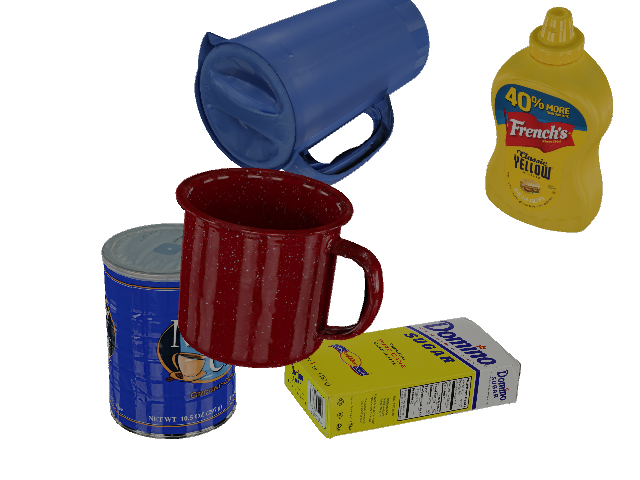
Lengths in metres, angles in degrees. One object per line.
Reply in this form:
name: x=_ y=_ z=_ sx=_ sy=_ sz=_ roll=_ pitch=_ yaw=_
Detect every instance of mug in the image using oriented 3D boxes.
mug: x=-0.022 y=0.018 z=0.566 sx=0.117 sy=0.081 sz=0.093 roll=15 pitch=24 yaw=17

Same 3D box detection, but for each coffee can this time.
coffee can: x=-0.117 y=0.069 z=0.842 sx=0.103 sy=0.140 sz=0.103 roll=1 pitch=22 yaw=-1

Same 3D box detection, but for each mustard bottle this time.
mustard bottle: x=0.183 y=-0.098 z=0.851 sx=0.096 sy=0.192 sz=0.058 roll=25 pitch=50 yaw=29

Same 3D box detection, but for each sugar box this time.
sugar box: x=0.068 y=0.111 z=0.891 sx=0.176 sy=0.048 sz=0.093 roll=-10 pitch=26 yaw=-21

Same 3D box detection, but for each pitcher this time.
pitcher: x=0.007 y=-0.163 z=1.075 sx=0.145 sy=0.149 sz=0.242 roll=16 pitch=36 yaw=39
